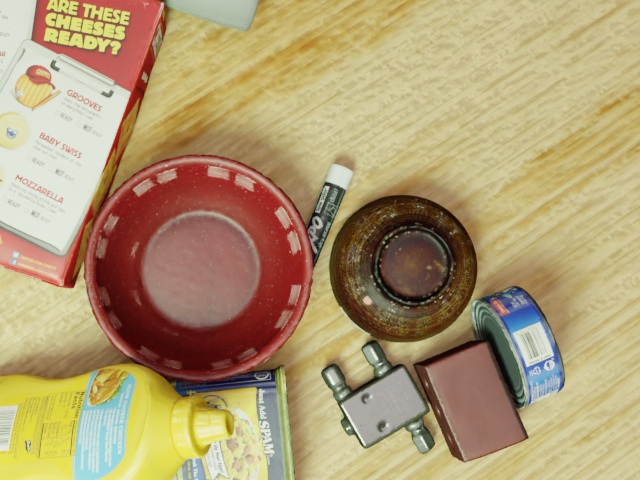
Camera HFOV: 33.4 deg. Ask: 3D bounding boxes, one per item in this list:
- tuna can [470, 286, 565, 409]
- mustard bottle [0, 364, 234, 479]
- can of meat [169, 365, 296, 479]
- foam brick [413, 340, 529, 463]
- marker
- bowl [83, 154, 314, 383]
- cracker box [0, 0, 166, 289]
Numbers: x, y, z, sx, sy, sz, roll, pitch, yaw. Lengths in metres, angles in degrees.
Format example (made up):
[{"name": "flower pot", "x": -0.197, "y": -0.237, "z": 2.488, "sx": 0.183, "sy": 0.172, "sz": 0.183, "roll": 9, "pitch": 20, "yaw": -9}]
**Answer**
[{"name": "tuna can", "x": 0.144, "y": 0.077, "z": 0.778, "sx": 0.033, "sy": 0.086, "sz": 0.086, "roll": -21, "pitch": 88, "yaw": -8}, {"name": "mustard bottle", "x": -0.149, "y": 0.132, "z": 0.721, "sx": 0.192, "sy": 0.058, "sz": 0.096, "roll": -8, "pitch": 54, "yaw": 17}, {"name": "can of meat", "x": -0.062, "y": 0.145, "z": 0.769, "sx": 0.084, "sy": 0.057, "sz": 0.102, "roll": -6, "pitch": 85, "yaw": -4}, {"name": "foam brick", "x": 0.110, "y": 0.118, "z": 0.789, "sx": 0.051, "sy": 0.053, "sz": 0.078, "roll": -22, "pitch": 87, "yaw": -7}, {"name": "marker", "x": -0.005, "y": 0.001, "z": 0.803, "sx": 0.020, "sy": 0.020, "sz": 0.121, "roll": 22, "pitch": 84, "yaw": -3}, {"name": "bowl", "x": -0.087, "y": 0.021, "z": 0.776, "sx": 0.162, "sy": 0.055, "sz": 0.162, "roll": 0, "pitch": 86, "yaw": -5}, {"name": "cracker box", "x": -0.221, "y": -0.091, "z": 0.765, "sx": 0.164, "sy": 0.072, "sz": 0.213, "roll": 19, "pitch": 83, "yaw": -4}]
